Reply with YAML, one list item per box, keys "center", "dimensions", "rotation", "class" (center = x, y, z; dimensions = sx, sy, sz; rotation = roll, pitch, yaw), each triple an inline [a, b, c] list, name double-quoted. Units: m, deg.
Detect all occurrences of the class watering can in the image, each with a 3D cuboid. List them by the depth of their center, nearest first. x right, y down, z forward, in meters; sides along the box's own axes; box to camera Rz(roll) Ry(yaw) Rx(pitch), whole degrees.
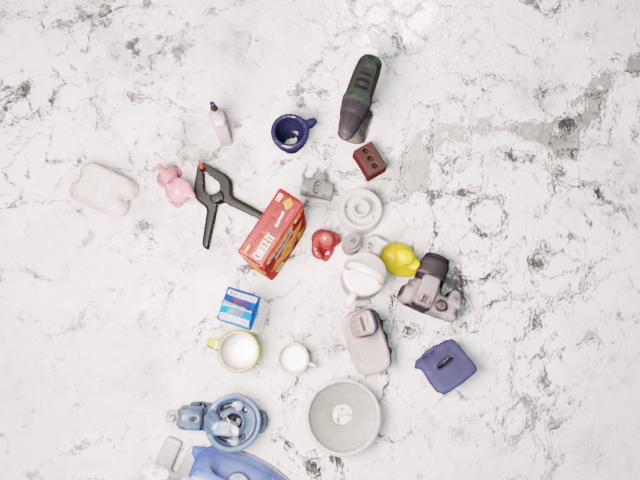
- center: [0.100, 0.070, 1.282]
  dimensions: [0.101, 0.194, 0.173]
  rotation: [6, 79, 1]
  class: "watering can"

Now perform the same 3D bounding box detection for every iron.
- center: [-0.168, 0.524, 1.217]
  dimensions: [0.258, 0.141, 0.119]
  rotation: [13, 79, 2]
  class: "iron"

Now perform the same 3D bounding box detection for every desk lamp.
- center: [-0.344, 0.529, 1.178]
  dimensions: [0.118, 0.213, 0.203]
  rotation: [21, 79, 4]
  class: "desk lamp"

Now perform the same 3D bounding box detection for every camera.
- center: [0.266, 0.105, 1.324]
  dimensions: [0.143, 0.101, 0.137]
  rotation: [22, 79, 4]
  class: "camera"

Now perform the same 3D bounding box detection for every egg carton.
- center: [-0.519, -0.121, 1.380]
  dimensions: [0.150, 0.069, 0.107]
  rotation: [24, 80, 4]
  class: "egg carton"

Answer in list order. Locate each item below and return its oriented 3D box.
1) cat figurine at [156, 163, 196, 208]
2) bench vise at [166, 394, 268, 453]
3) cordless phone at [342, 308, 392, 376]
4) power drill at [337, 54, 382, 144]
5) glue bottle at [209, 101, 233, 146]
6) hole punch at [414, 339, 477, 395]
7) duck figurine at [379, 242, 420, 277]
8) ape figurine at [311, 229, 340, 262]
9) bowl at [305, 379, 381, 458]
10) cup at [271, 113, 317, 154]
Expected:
- center: [-0.345, -0.130, 1.358]
  dimensions: [0.067, 0.118, 0.127]
  rotation: [-37, 81, -7]
  class: "cat figurine"
- center: [-0.221, 0.395, 1.202]
  dimensions: [0.207, 0.220, 0.121]
  rotation: [-13, 79, -3]
  class: "bench vise"
- center: [0.108, 0.221, 1.257]
  dimensions: [0.094, 0.185, 0.147]
  rotation: [-20, 79, -4]
  class: "cordless phone"
- center: [0.088, -0.308, 1.351]
  dimensions: [0.075, 0.208, 0.230]
  rotation: [16, 79, 3]
  class: "power drill"
- center: [-0.240, -0.287, 1.362]
  dimensions: [0.037, 0.173, 0.078]
  rotation: [-16, 79, -3]
  class: "glue bottle"
- center: [0.281, 0.285, 1.293]
  dimensions: [0.109, 0.091, 0.101]
  rotation: [-34, 81, -7]
  class: "hole punch"
- center: [0.190, 0.041, 1.344]
  dimensions: [0.104, 0.086, 0.077]
  rotation: [34, 81, 6]
  class: "duck figurine"
- center: [0.012, 0.005, 1.347]
  dimensions: [0.078, 0.092, 0.076]
  rotation: [-24, 80, -5]
  class: "ape figurine"
- center: [0.050, 0.393, 1.278]
  dimensions: [0.167, 0.075, 0.167]
  rotation: [0, 79, 0]
  class: "bowl"
- center: [-0.060, -0.255, 1.397]
  dimensions: [0.118, 0.095, 0.091]
  rotation: [-28, 80, -5]
  class: "cup"
